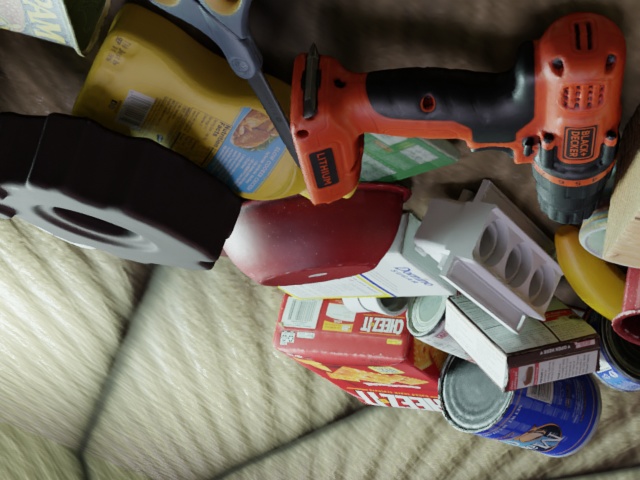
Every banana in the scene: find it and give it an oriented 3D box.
[{"bbox_3d":[0.258,0.042,0.851,0.197,0.037,0.070,18,116,-17],"label":"banana"}]

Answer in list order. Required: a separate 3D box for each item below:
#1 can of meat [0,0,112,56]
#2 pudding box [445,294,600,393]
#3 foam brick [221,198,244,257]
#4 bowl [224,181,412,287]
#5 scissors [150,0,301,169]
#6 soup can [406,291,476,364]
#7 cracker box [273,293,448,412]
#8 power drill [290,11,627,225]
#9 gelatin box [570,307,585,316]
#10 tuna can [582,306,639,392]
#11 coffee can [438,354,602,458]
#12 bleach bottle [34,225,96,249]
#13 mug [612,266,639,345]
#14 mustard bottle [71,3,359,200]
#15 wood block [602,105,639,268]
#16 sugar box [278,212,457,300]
[{"bbox_3d":[-0.169,-0.156,0.600,0.084,0.057,0.102,16,160,3],"label":"can of meat"},{"bbox_3d":[0.168,0.078,0.894,0.090,0.039,0.114,-11,-156,-16],"label":"pudding box"},{"bbox_3d":[-0.087,-0.023,0.905,0.053,0.051,0.078,8,159,21],"label":"foam brick"},{"bbox_3d":[-0.005,0.001,0.819,0.162,0.055,0.162,-8,171,-1],"label":"bowl"},{"bbox_3d":[-0.062,-0.115,0.624,0.096,0.016,0.202,16,146,22],"label":"scissors"},{"bbox_3d":[0.139,0.076,0.990,0.102,0.068,0.069,24,158,-24],"label":"soup can"},{"bbox_3d":[0.072,0.129,1.173,0.164,0.072,0.213,2,157,32],"label":"cracker box"},{"bbox_3d":[0.083,-0.061,0.635,0.188,0.057,0.184,-3,150,8],"label":"power drill"},{"bbox_3d":[0.246,0.092,1.014,0.089,0.030,0.073,16,160,-2],"label":"gelatin box"},{"bbox_3d":[0.263,0.083,0.897,0.086,0.086,0.034,19,158,-12],"label":"tuna can"},{"bbox_3d":[0.206,0.161,1.098,0.140,0.103,0.103,21,160,-36],"label":"coffee can"},{"bbox_3d":[-0.151,-0.054,0.854,0.102,0.068,0.251,27,155,-33],"label":"bleach bottle"},{"bbox_3d":[0.272,0.031,0.756,0.117,0.081,0.093,2,157,32],"label":"mug"},{"bbox_3d":[-0.060,-0.075,0.705,0.191,0.058,0.096,26,137,-14],"label":"mustard bottle"},{"bbox_3d":[0.278,-0.019,0.606,0.206,0.090,0.091,13,159,4],"label":"wood block"},{"bbox_3d":[0.027,0.016,0.944,0.177,0.048,0.093,-6,152,37],"label":"sugar box"}]
